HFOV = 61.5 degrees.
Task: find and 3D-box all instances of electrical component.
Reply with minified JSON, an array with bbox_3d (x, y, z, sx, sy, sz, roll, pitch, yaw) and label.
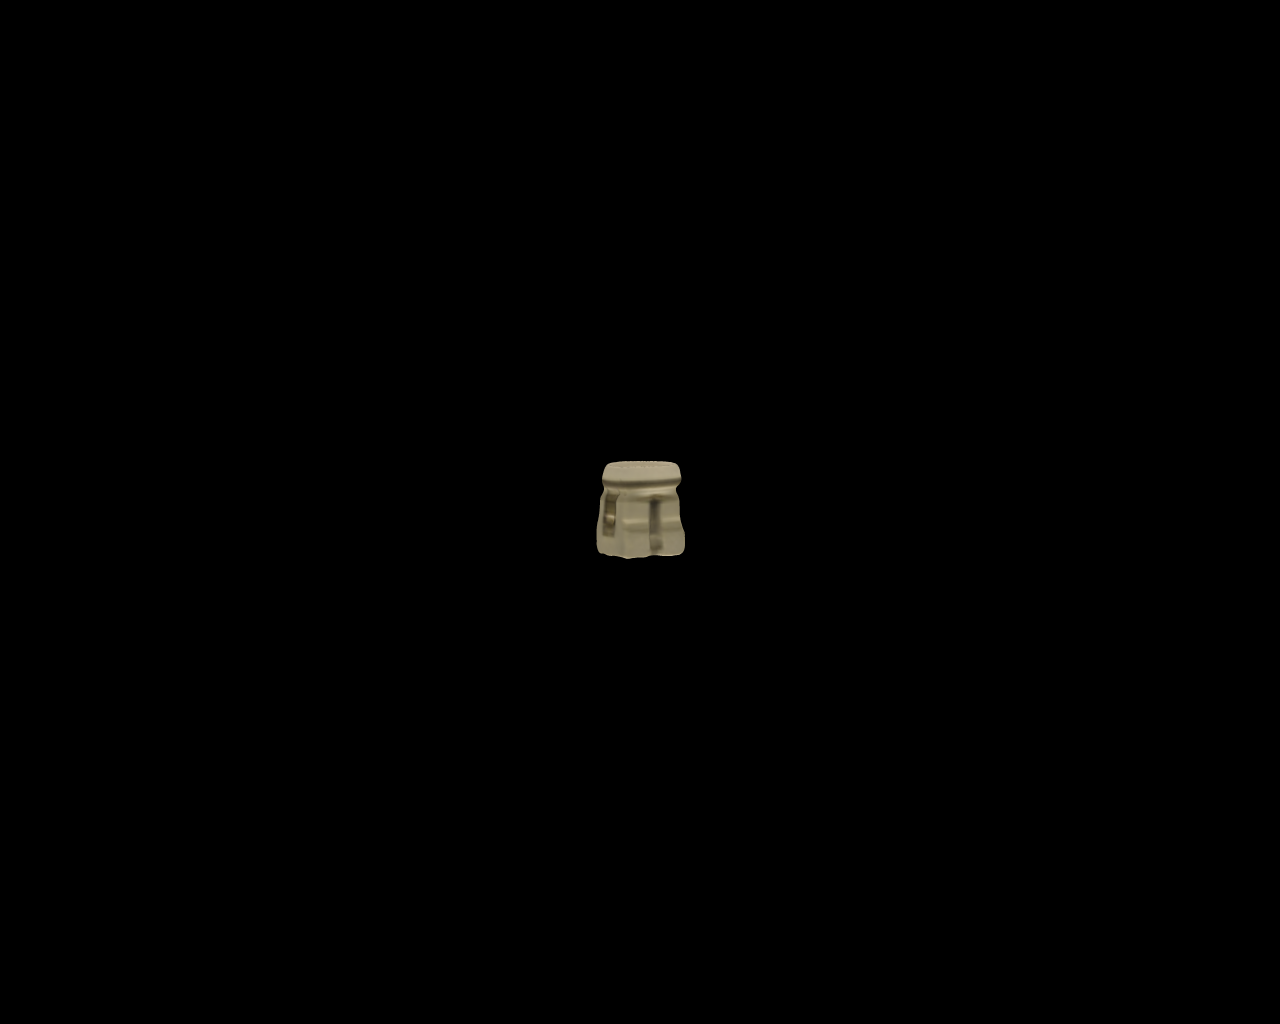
[{"bbox_3d":[0.001,-0.003,0.650,0.066,0.055,0.048,-4,6,-33],"label":"electrical component"}]
